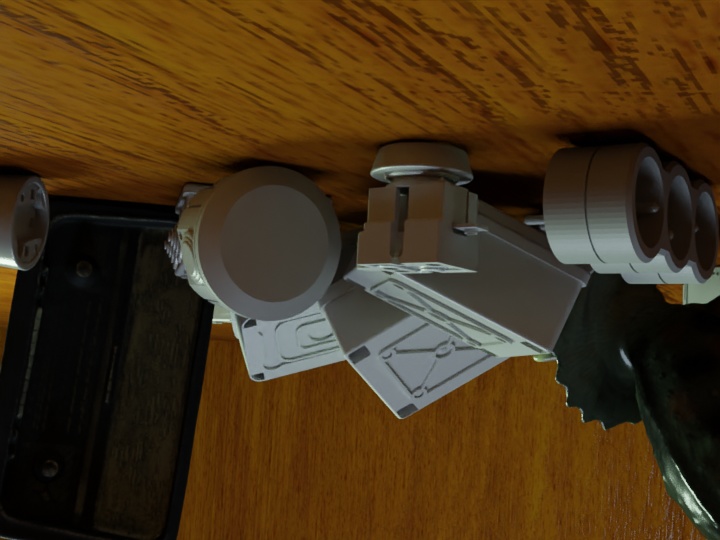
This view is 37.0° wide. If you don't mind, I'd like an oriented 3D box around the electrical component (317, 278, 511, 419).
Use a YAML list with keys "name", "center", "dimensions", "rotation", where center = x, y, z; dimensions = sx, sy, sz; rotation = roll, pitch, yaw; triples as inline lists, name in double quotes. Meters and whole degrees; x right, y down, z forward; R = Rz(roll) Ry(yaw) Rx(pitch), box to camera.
- name: "electrical component"
  center: [0.044, 0.034, 0.712]
  dimensions: [0.109, 0.056, 0.108]
  rotation: [-31, 142, 5]

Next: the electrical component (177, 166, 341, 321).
- name: "electrical component"
  center: [-0.055, -0.014, 0.572]
  dimensions: [0.080, 0.080, 0.051]
  rotation: [6, 179, -28]

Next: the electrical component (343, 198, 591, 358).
- name: "electrical component"
  center: [0.054, 0.001, 0.592]
  dimensions: [0.109, 0.056, 0.109]
  rotation: [27, 171, -5]

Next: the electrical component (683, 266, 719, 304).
- name: "electrical component"
  center: [0.308, 0.030, 0.877]
  dimensions: [0.061, 0.061, 0.096]
  rotation: [6, 173, -26]

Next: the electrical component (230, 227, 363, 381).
- name: "electrical component"
  center: [-0.034, 0.023, 0.757]
  dimensions: [0.113, 0.057, 0.078]
  rotation: [-14, 141, -10]

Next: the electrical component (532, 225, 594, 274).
- name: "electrical component"
  center: [0.121, -0.012, 0.656]
  dimensions: [0.045, 0.045, 0.055]
  rotation: [3, 174, -4]

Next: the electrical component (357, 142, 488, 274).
- name: "electrical component"
  center: [0.028, -0.028, 0.502]
  dimensions: [0.066, 0.055, 0.048]
  rotation: [-1, 172, 35]

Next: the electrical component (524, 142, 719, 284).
- name: "electrical component"
  center: [0.116, -0.024, 0.514]
  dimensions: [0.074, 0.052, 0.138]
  rotation: [-1, 173, 33]

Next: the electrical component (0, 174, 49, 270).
- name: "electrical component"
  center: [-0.213, -0.030, 0.624]
  dimensions: [0.047, 0.055, 0.055]
  rotation: [6, 174, 5]

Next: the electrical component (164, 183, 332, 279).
- name: "electrical component"
  center: [-0.070, -0.019, 0.671]
  dimensions: [0.100, 0.048, 0.100]
  rotation: [5, 173, -13]

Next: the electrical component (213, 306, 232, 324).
- name: "electrical component"
  center: [-0.093, 0.022, 1.000]
  dimensions: [0.062, 0.061, 0.096]
  rotation: [-1, 173, 36]
